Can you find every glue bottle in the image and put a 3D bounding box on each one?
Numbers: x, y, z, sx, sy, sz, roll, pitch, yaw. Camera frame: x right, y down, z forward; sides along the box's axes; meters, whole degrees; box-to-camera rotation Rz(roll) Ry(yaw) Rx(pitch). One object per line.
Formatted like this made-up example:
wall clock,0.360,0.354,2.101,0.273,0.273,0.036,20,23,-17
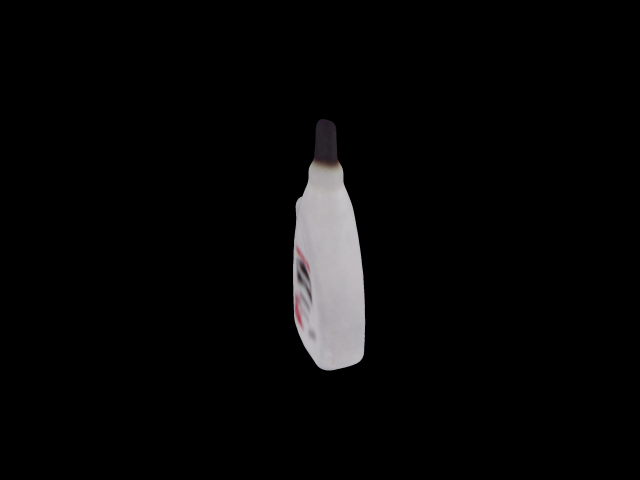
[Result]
glue bottle,0.004,0.001,0.400,0.037,0.173,0.078,-10,28,-20
